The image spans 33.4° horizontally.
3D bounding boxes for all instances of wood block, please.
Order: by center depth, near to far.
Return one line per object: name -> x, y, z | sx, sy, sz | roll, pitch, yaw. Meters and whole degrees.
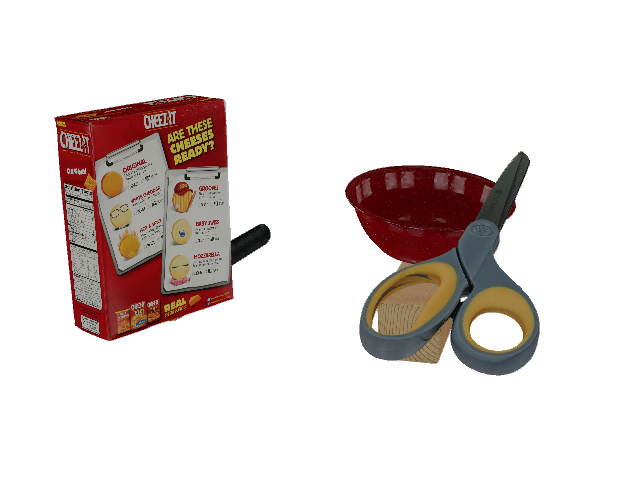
wood block -> 0.152, 0.099, 1.610 | 0.091, 0.090, 0.205 | 4, 20, 15

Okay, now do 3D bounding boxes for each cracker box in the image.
cracker box -> -0.171, -0.027, 1.059 | 0.072, 0.214, 0.163 | 13, 22, 42

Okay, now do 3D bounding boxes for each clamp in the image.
clamp -> -0.129, 0.029, 1.242 | 0.120, 0.039, 0.171 | -6, 37, 19

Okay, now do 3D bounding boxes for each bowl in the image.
bowl -> 0.103, -0.019, 1.021 | 0.162, 0.055, 0.162 | 2, 24, -1

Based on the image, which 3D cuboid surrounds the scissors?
scissors -> 0.099, 0.010, 0.571 | 0.096, 0.016, 0.201 | 24, 43, 31
